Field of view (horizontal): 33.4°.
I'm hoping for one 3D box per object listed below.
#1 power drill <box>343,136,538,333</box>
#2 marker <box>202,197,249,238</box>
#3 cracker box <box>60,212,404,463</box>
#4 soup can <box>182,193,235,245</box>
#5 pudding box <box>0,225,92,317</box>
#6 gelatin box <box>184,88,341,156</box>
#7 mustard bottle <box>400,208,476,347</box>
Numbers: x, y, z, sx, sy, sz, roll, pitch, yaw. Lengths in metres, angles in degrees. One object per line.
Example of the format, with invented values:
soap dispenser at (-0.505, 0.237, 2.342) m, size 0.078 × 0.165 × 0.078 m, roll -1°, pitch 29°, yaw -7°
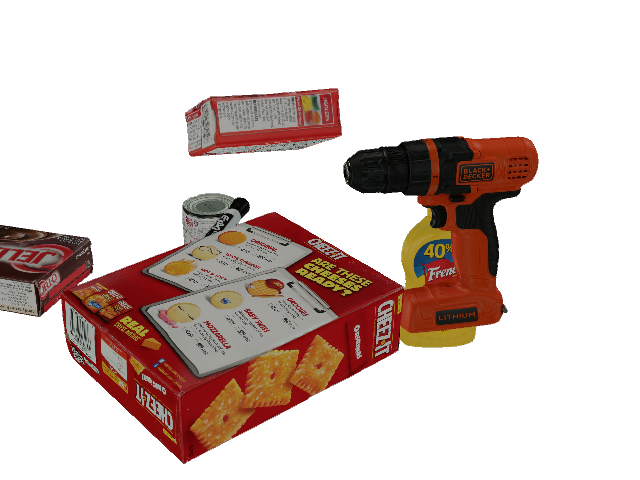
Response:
power drill at (0.111, -0.007, 1.009) m, size 0.184 × 0.188 × 0.057 m, roll -4°, pitch 26°, yaw -10°
marker at (-0.095, -0.011, 1.031) m, size 0.020 × 0.020 × 0.121 m, roll 0°, pitch 27°, yaw 18°
cracker box at (-0.067, 0.066, 0.833) m, size 0.213 × 0.072 × 0.164 m, roll -22°, pitch 37°, yaw -36°
soup can at (-0.133, 0.002, 1.295) m, size 0.068 × 0.102 × 0.068 m, roll 0°, pitch 26°, yaw 0°
pudding box at (-0.264, 0.023, 0.906) m, size 0.114 × 0.039 × 0.090 m, roll 6°, pitch 24°, yaw 17°
gelatin box at (-0.035, -0.068, 0.618) m, size 0.073 × 0.030 × 0.089 m, roll -6°, pitch 2°, yaw -16°
mustard bottle at (0.145, 0.032, 1.289) m, size 0.096 × 0.192 × 0.058 m, roll 0°, pitch 15°, yaw -11°
